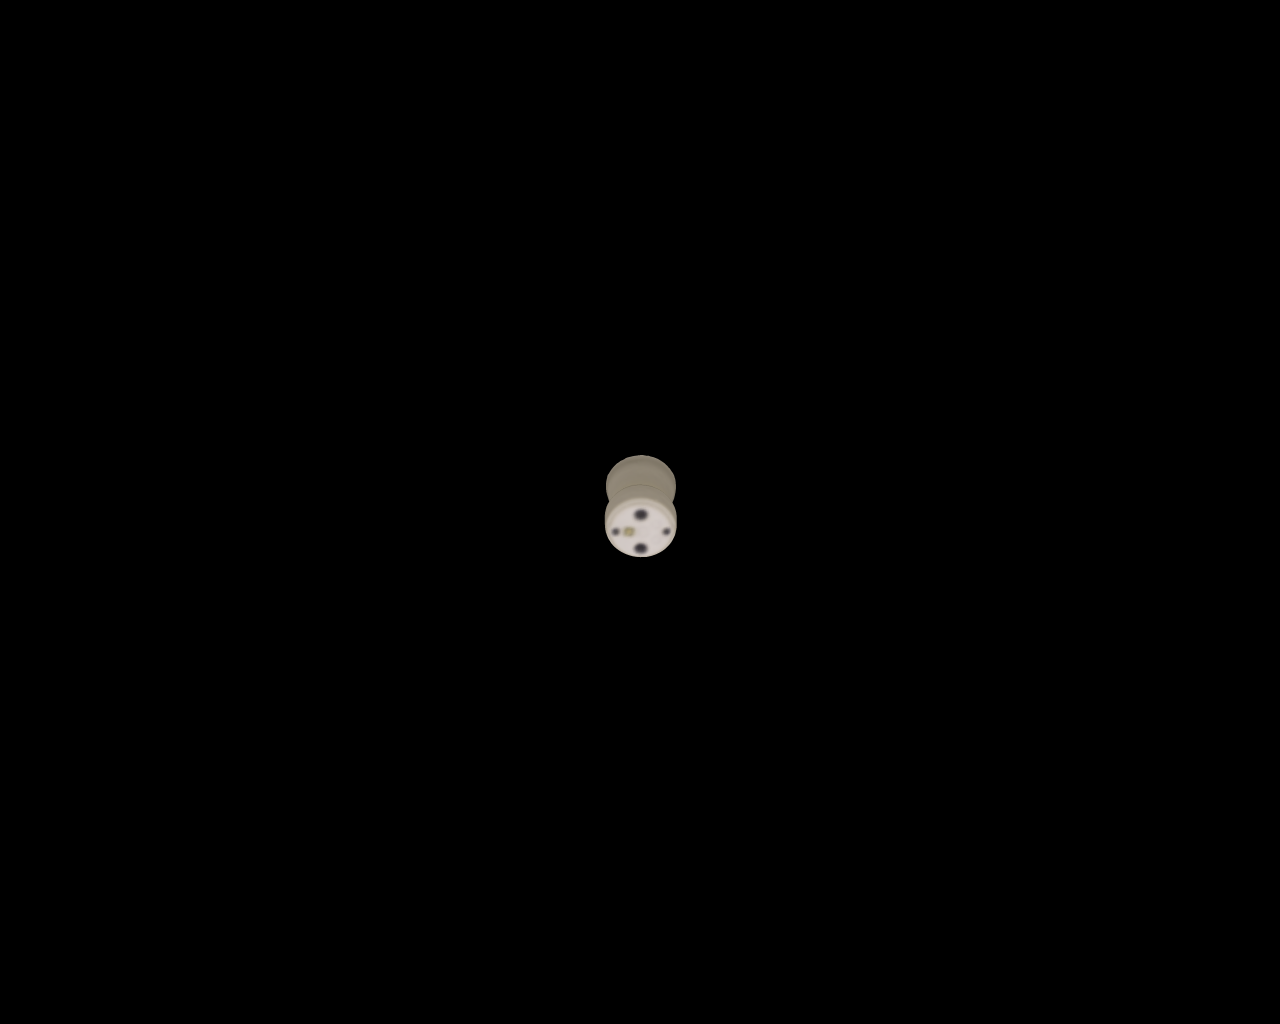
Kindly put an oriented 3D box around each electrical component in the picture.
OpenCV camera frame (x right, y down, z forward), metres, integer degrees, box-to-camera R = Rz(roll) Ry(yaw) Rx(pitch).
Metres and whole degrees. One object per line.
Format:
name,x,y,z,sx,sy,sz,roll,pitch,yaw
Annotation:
electrical component,0.001,-0.003,0.650,0.045,0.044,0.055,0,32,0
